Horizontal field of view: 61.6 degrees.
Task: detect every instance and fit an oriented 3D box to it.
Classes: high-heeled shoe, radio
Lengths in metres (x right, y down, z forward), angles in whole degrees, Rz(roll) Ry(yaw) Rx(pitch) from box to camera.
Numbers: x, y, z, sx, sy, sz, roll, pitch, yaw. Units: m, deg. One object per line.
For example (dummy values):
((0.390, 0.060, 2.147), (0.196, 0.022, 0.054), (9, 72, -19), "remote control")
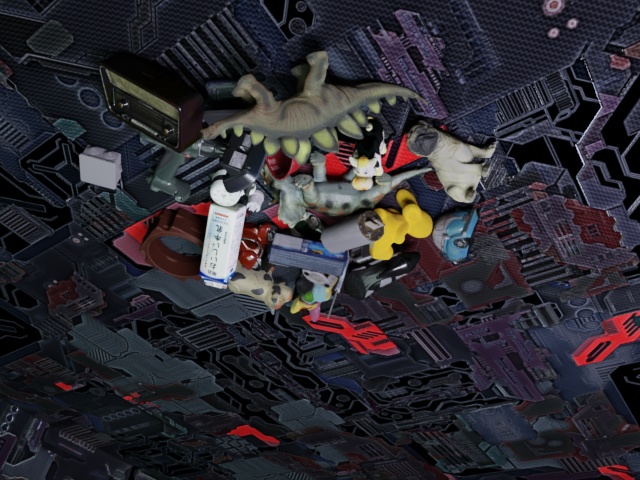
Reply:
((0.163, 0.088, 1.451), (0.086, 0.145, 0.249), (62, 153, 0), "high-heeled shoe")
((-0.355, -0.288, 1.134), (0.230, 0.073, 0.131), (31, 140, 16), "radio")

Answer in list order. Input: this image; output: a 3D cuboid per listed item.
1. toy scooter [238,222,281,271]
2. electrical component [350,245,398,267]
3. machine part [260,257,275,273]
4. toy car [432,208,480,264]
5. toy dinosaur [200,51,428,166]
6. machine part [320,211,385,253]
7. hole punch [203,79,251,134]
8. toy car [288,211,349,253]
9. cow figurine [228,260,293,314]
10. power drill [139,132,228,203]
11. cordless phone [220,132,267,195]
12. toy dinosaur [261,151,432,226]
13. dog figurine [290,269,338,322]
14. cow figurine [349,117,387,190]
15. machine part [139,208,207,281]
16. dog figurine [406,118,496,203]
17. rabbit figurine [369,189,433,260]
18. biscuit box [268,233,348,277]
((-0.197, 0.006, 1.475), (0.135, 0.075, 0.183), (21, 132, -14), "toy scooter")
((0.163, 0.062, 1.489), (0.115, 0.058, 0.134), (-18, 130, 28), "electrical component")
((-0.097, 0.051, 1.490), (0.139, 0.039, 0.084), (-19, 155, -34), "machine part")
((0.338, -0.017, 1.360), (0.103, 0.109, 0.161), (22, 151, 19), "toy car")
((-0.008, -0.265, 1.083), (0.471, 0.105, 0.198), (-21, 96, -10), "toy dinosaur")
((0.077, -0.017, 1.308), (0.079, 0.079, 0.243), (32, 154, -23), "machine part")
((-0.190, -0.288, 1.174), (0.142, 0.092, 0.115), (-2, 166, 8), "hole punch")
((-0.003, -0.004, 1.447), (0.073, 0.056, 0.201), (-29, 122, 30), "toy car")
((-0.174, 0.138, 1.570), (0.195, 0.127, 0.085), (15, 139, -3), "cow figurine")
((-0.326, -0.187, 1.292), (0.232, 0.086, 0.207), (22, 138, -11), "power drill")
((-0.173, -0.144, 1.226), (0.089, 0.146, 0.184), (14, 145, -2), "cordless phone")
((0.050, -0.112, 1.291), (0.405, 0.131, 0.192), (5, 149, -3), "toy dinosaur")
((-0.025, 0.158, 1.535), (0.108, 0.191, 0.219), (19, 124, 1), "dog figurine")
((0.104, -0.188, 1.160), (0.068, 0.167, 0.098), (5, 138, 11), "cow figurine")
((-0.388, 0.019, 1.511), (0.201, 0.087, 0.201), (31, 133, -22), "machine part")
((0.274, -0.173, 1.213), (0.191, 0.121, 0.172), (21, 131, 6), "dog figurine")
((0.202, -0.046, 1.353), (0.173, 0.122, 0.162), (-2, 128, -10), "rabbit figurine")
((-0.030, 0.040, 1.412), (0.203, 0.059, 0.062), (13, 131, -3), "biscuit box")
